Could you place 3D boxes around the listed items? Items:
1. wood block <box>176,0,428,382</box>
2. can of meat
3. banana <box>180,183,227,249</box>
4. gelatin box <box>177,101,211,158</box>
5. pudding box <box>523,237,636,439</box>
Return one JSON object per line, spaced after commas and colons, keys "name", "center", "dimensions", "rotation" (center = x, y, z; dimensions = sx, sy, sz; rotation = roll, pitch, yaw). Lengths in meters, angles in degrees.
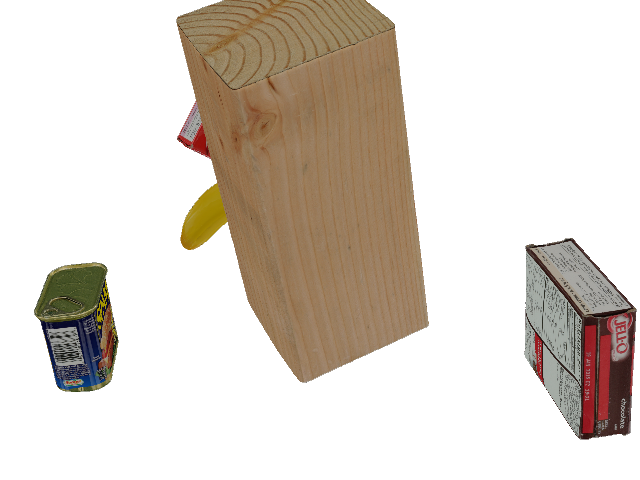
{"name": "wood block", "center": [-0.006, -0.032, 0.604], "dimensions": [0.090, 0.206, 0.090], "rotation": [-23, 41, -13]}
{"name": "can of meat", "center": [-0.225, 0.081, 0.999], "dimensions": [0.057, 0.084, 0.102], "rotation": [-6, 26, 0]}
{"name": "banana", "center": [-0.068, -0.036, 1.045], "dimensions": [0.198, 0.069, 0.037], "rotation": [-12, 19, 29]}
{"name": "gelatin box", "center": [-0.054, -0.096, 0.800], "dimensions": [0.073, 0.089, 0.030], "rotation": [25, 3, -34]}
{"name": "pudding box", "center": [0.167, 0.061, 0.695], "dimensions": [0.039, 0.090, 0.113], "rotation": [-7, 24, -8]}
